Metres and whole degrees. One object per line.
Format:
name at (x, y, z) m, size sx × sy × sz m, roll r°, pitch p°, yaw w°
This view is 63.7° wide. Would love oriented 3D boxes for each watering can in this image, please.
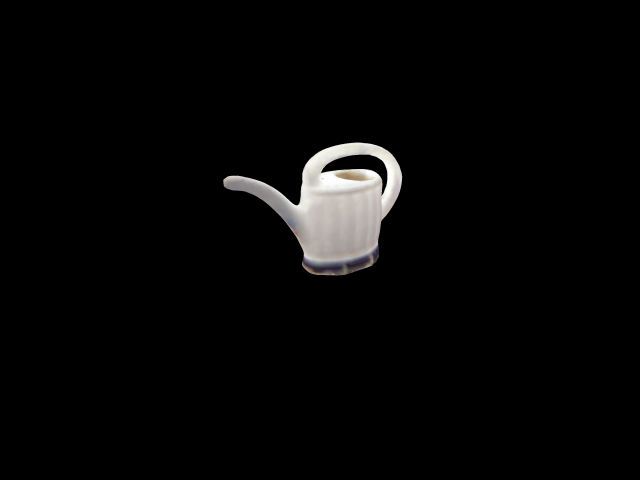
watering can at (0.003, -0.043, 0.850) m, size 0.350 × 0.221 × 0.105 m, roll -15°, pitch 25°, yaw -33°
